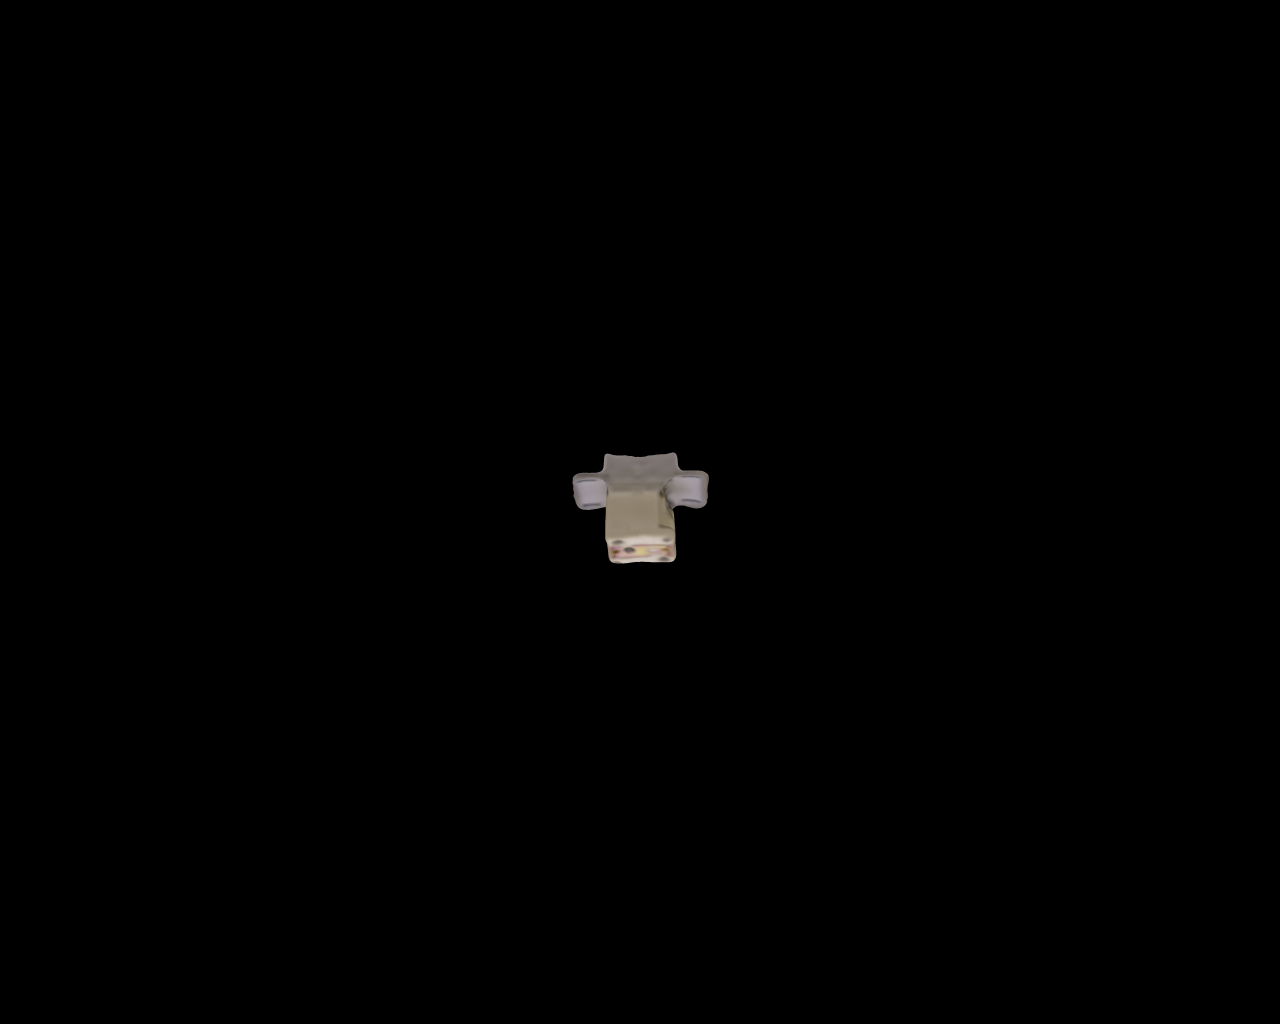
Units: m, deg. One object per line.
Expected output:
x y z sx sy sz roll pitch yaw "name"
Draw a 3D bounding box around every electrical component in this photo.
0.001 -0.003 0.650 0.081 0.064 0.042 -1 -28 2 "electrical component"
